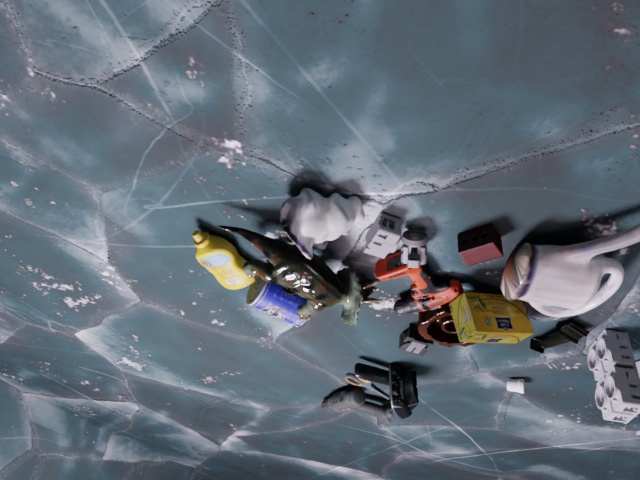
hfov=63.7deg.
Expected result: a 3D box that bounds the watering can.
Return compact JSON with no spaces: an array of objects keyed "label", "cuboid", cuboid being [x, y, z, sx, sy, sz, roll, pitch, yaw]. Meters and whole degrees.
[{"label":"watering can","cuboid":[0.496,0.051,1.025,0.224,0.106,0.339,8,141,3]}]

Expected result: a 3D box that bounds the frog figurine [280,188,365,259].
[{"label":"frog figurine","cuboid":[0.003,-0.053,1.048,0.159,0.124,0.135,-37,120,-1]}]
